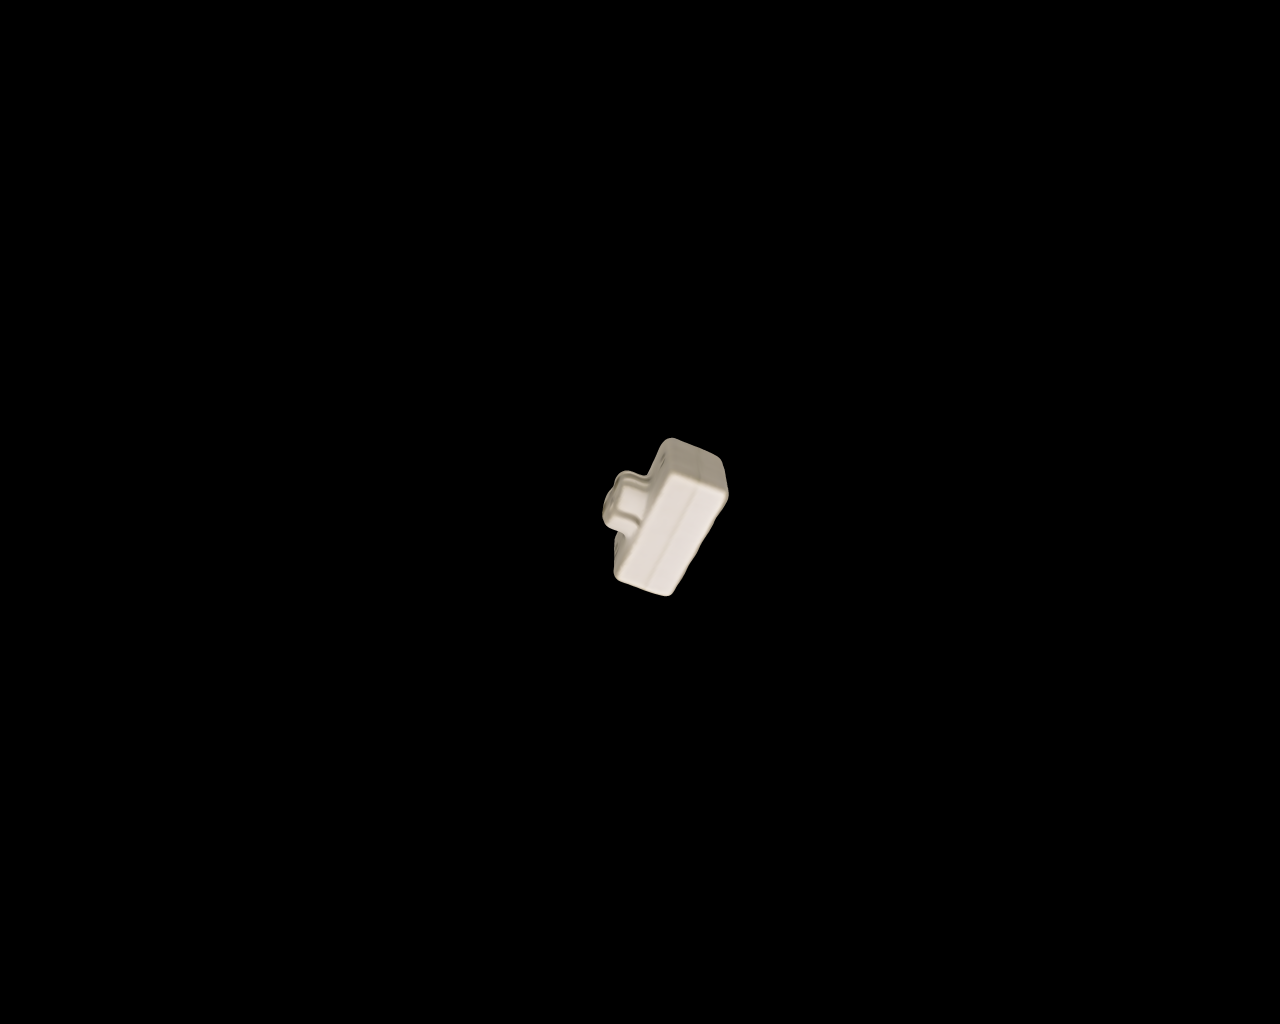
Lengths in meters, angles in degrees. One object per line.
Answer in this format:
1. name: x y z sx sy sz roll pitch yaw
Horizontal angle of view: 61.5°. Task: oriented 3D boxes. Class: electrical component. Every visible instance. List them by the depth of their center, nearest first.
1. electrical component: 0.001 -0.003 0.650 0.076 0.083 0.047 21 28 -12
